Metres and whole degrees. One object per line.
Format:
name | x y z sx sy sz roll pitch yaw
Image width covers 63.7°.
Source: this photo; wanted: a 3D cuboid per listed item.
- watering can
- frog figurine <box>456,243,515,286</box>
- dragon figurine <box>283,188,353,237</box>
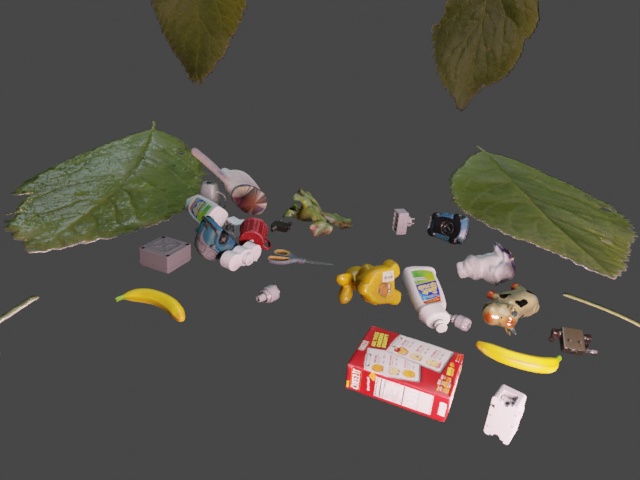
watering can | -0.320 -0.209 1.909 0.343 0.103 0.228 32 12 -40
frog figurine | 0.508 0.090 1.577 0.159 0.120 0.140 -31 34 5
dragon figurine | 0.006 -0.095 1.889 0.243 0.120 0.416 26 20 4
